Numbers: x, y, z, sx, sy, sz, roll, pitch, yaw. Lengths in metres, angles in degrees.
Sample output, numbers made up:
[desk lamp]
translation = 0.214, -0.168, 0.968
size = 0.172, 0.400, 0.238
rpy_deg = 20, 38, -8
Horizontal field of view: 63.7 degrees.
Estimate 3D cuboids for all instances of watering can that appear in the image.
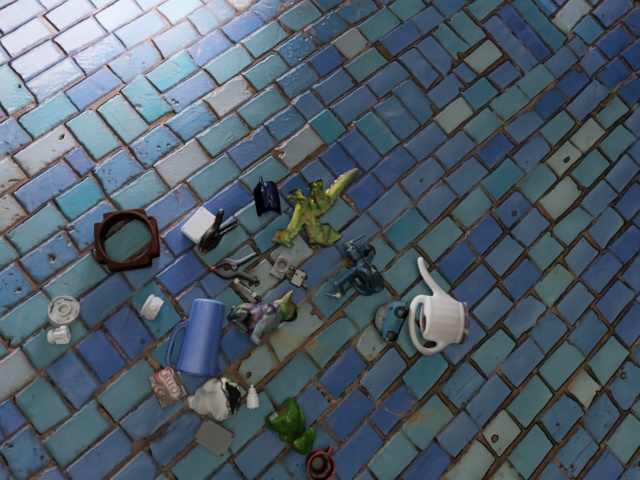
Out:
[watering can]
translation = 0.434, 0.244, 1.865
size = 0.224, 0.103, 0.352
rpy_deg = 10, 74, -8

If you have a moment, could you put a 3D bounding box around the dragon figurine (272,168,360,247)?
[dragon figurine]
translation = 0.006, -0.096, 1.903
size = 0.413, 0.122, 0.241
rpy_deg = -22, 98, -17

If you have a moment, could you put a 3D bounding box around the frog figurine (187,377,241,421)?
[frog figurine]
translation = -0.342, 0.522, 1.673
size = 0.158, 0.123, 0.137
rpy_deg = -25, 90, 21
